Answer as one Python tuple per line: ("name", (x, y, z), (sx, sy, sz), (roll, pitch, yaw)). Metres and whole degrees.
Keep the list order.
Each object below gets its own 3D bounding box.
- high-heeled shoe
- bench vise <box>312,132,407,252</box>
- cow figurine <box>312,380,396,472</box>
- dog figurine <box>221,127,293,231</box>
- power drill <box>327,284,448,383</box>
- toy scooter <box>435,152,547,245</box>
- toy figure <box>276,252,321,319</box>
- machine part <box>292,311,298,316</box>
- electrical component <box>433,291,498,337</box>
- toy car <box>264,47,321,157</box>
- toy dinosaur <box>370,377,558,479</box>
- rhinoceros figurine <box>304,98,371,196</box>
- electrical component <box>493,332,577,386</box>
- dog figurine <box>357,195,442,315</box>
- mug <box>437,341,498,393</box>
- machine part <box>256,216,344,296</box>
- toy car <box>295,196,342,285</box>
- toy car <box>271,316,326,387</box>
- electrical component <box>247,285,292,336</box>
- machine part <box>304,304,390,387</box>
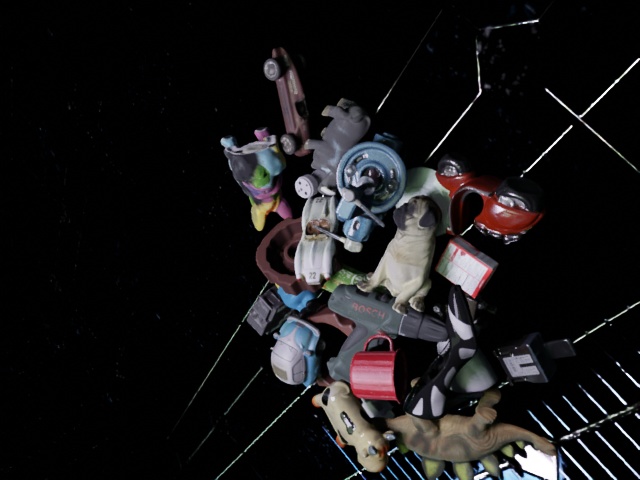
("high-heeled shoe", (0.194, 0.193, 0.908), (0.145, 0.086, 0.248), (-10, 106, 13))
("bench vise", (0.068, -0.070, 0.897), (0.129, 0.240, 0.223), (33, 110, 8))
("cow figurine", (0.075, 0.376, 1.093), (0.195, 0.085, 0.127), (58, 149, 15))
("dog figurine", (-0.114, -0.110, 1.102), (0.192, 0.108, 0.218), (-123, 14, -57))
("power drill", (0.109, 0.195, 1.010), (0.232, 0.086, 0.207), (26, 122, 14))
("toy scooter", (0.255, -0.048, 0.840), (0.184, 0.075, 0.135), (31, 130, 32))
("toy figure", (-0.061, 0.090, 1.183), (0.180, 0.082, 0.089), (53, -177, 28))
("machine part", (-0.048, 0.244, 1.316), (0.084, 0.039, 0.138), (28, 127, 24))
("electrical component", (0.256, 0.130, 0.956), (0.102, 0.045, 0.078), (30, 131, 29))
("toy car", (-0.046, -0.257, 1.005), (0.053, 0.089, 0.201), (6, 114, 42))
("toy dinosaur", (0.229, 0.383, 1.067), (0.472, 0.105, 0.198), (-3, 110, 41))
("rhinoceros figurine", (0.036, -0.168, 0.993), (0.112, 0.073, 0.190), (34, 131, 11))
("electrical component", (0.359, 0.196, 0.892), (0.119, 0.048, 0.074), (-21, 97, 49))
("dog figurine", (0.168, 0.017, 0.938), (0.121, 0.172, 0.190), (28, 103, 13))
("mug", (0.257, 0.227, 0.990), (0.109, 0.081, 0.107), (-38, 74, 51))
("machine part", (-0.039, 0.029, 1.095), (0.180, 0.179, 0.056), (26, 154, 32))
("toy car", (-0.002, -0.003, 1.035), (0.074, 0.202, 0.056), (-3, 142, 15))
("toy car", (-0.057, 0.252, 1.156), (0.109, 0.103, 0.161), (24, 124, 35))
("electrical component", (-0.108, 0.162, 1.272), (0.058, 0.115, 0.134), (45, 134, 19))
("machine part", (0.055, 0.237, 1.178), (0.201, 0.087, 0.201), (-22, 96, 46))
